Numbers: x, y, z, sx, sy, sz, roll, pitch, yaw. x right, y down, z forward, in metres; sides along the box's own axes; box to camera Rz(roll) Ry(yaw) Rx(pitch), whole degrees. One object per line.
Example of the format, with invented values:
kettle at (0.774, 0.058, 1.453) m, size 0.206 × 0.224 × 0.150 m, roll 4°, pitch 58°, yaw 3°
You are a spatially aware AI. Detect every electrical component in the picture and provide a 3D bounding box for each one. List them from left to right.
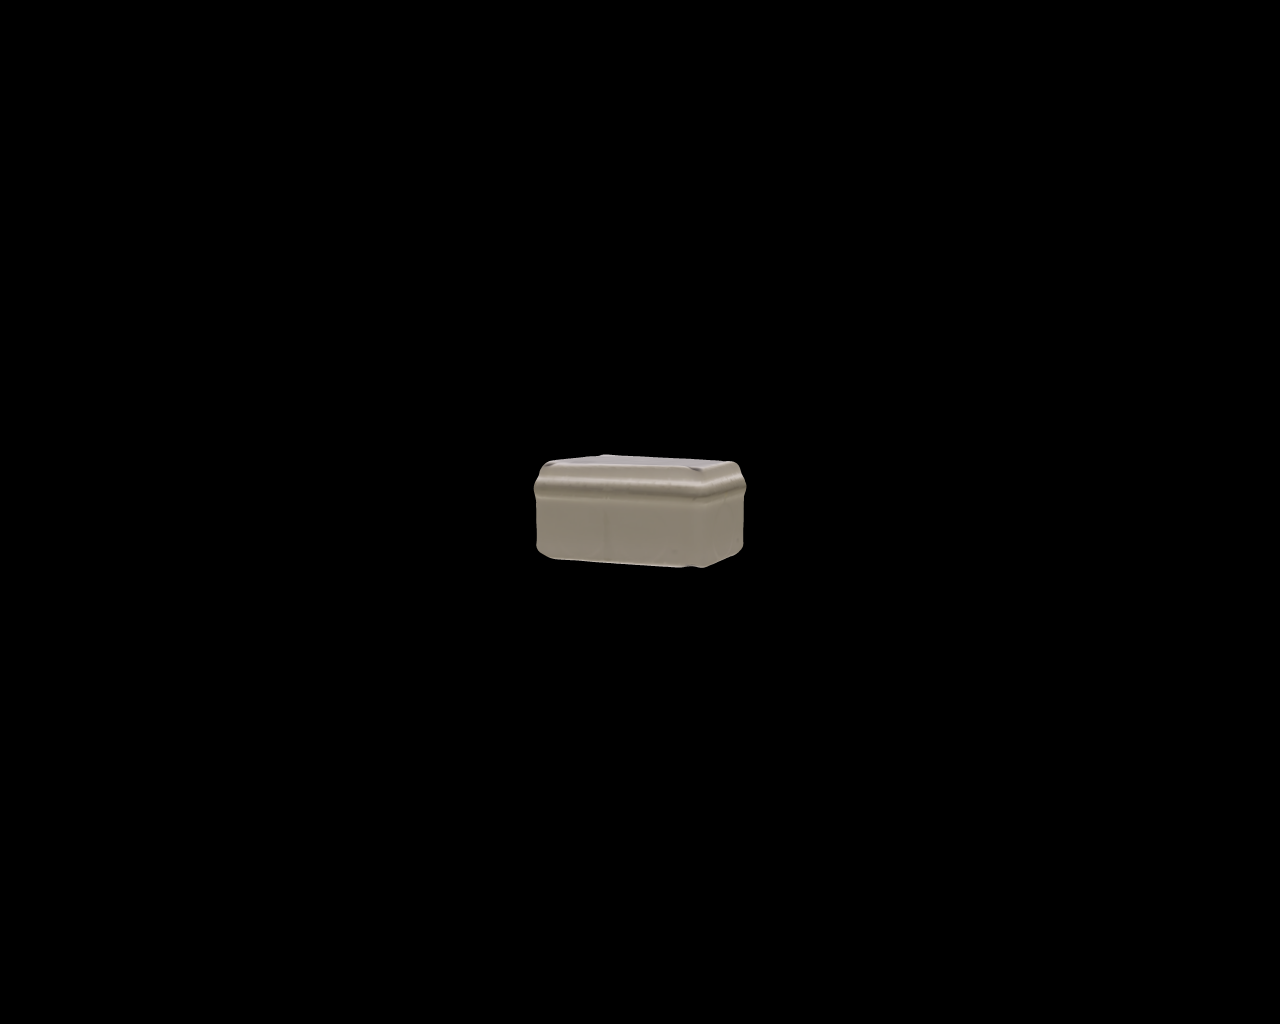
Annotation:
electrical component at (0.001, -0.003, 0.650) m, size 0.113 × 0.057 × 0.078 m, roll 3°, pitch 8°, yaw 26°
